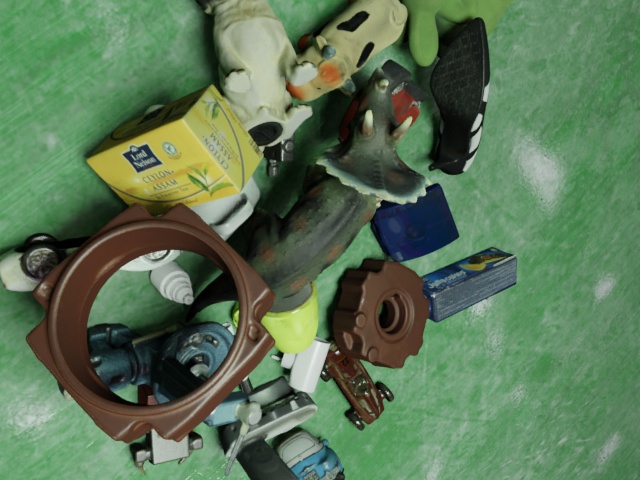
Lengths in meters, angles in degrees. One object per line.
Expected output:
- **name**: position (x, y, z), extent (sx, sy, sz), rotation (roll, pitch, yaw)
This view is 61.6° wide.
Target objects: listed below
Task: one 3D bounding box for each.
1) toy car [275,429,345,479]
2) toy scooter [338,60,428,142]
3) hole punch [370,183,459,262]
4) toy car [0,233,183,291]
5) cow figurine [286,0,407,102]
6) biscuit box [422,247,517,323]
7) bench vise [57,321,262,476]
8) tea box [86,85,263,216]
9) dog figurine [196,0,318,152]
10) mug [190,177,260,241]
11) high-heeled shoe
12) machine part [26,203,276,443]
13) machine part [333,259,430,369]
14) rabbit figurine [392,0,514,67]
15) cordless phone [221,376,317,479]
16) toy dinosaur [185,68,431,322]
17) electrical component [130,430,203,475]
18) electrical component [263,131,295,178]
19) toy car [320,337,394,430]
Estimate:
- **toy car**: position (-0.027, 0.352, 0.839), extent (0.109, 0.161, 0.103), rotation (-31, 74, -12)
- **toy scooter**: position (0.081, -0.167, 0.736), extent (0.135, 0.075, 0.184), rotation (-57, 169, 16)
- **hole punch**: position (0.144, -0.030, 0.839), extent (0.116, 0.092, 0.142), rotation (-37, 124, -12)
- **toy car**: position (-0.256, 0.016, 0.620), extent (0.202, 0.074, 0.056), rotation (-10, 106, -28)
- **cow figurine**: position (0.033, -0.242, 0.682), extent (0.195, 0.127, 0.085), rotation (-43, 119, -16)
- **biscuit box**: position (0.258, 0.076, 0.955), extent (0.203, 0.059, 0.062), rotation (-19, 115, -26)
- **bench vise**: position (-0.170, 0.158, 0.629), extent (0.223, 0.241, 0.128), rotation (11, 96, -49)
- **tea box**: position (-0.159, -0.089, 0.584), extent (0.098, 0.170, 0.068), rotation (52, 45, -30)
- **dog figurine**: position (-0.093, -0.218, 0.631), extent (0.121, 0.190, 0.172), rotation (-8, 153, -30)
- **mug**: position (-0.123, -0.044, 0.667), extent (0.107, 0.110, 0.080), rotation (-47, 122, -25)
- **high-heeled shoe**: position (0.221, -0.202, 0.796), extent (0.145, 0.086, 0.248), rotation (-30, 144, -45)
- **machine part**: position (-0.161, 0.079, 0.534), extent (0.201, 0.087, 0.201), rotation (43, 74, 11)
- **machine part**: position (0.102, 0.116, 0.850), extent (0.179, 0.056, 0.179), rotation (2, 87, -39)
- **rabbit figurine**: position (0.157, -0.329, 0.739), extent (0.170, 0.121, 0.159), rotation (10, 122, -47)
- **cordless phone**: position (-0.053, 0.282, 0.758), extent (0.146, 0.184, 0.088), rotation (-17, 108, -26)
- **toy dinosaur**: position (-0.022, -0.006, 0.639), extent (0.131, 0.192, 0.405), rotation (42, 94, -7)
- **electrical component**: position (-0.216, 0.280, 0.746), extent (0.102, 0.045, 0.078), rotation (-9, 81, -31)
- **electrical component**: position (-0.053, -0.125, 0.703), extent (0.021, 0.063, 0.093), rotation (-8, 110, -29)
- **toy car**: position (0.061, 0.239, 0.893), extent (0.089, 0.053, 0.202), rotation (-40, 120, -19)
